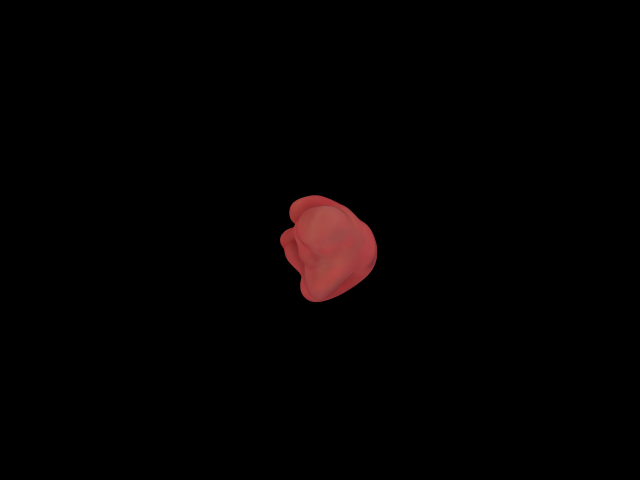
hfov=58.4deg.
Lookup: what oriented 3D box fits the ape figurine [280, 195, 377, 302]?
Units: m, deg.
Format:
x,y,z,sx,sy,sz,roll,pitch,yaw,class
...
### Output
x,y,z,sx,sy,sz,roll,pitch,yaw,class
0.004,0.001,0.400,0.076,0.092,0.078,10,70,4,ape figurine
